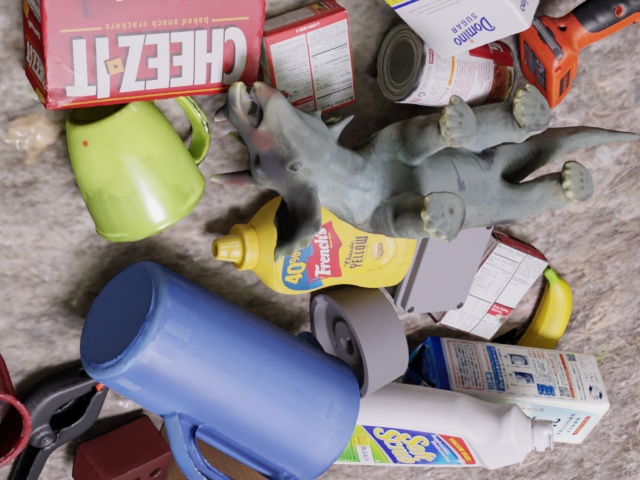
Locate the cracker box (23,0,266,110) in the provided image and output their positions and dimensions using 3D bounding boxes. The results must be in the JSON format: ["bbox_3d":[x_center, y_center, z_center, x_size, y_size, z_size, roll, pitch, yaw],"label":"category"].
[{"bbox_3d":[-0.118,-0.202,0.734,0.164,0.072,0.214,-9,128,-24],"label":"cracker box"}]

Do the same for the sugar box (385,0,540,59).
[{"bbox_3d":[0.076,-0.216,0.796,0.176,0.094,0.048,38,59,-31],"label":"sugar box"}]

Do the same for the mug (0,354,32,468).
[{"bbox_3d":[-0.296,0.127,0.875,0.093,0.082,0.117,-24,132,-12],"label":"mug"}]

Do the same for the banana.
[{"bbox_3d":[0.233,0.113,1.203,0.069,0.037,0.198,16,114,-18],"label":"banana"}]

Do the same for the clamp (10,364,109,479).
[{"bbox_3d":[-0.254,0.178,0.969,0.171,0.039,0.120,-35,148,-6],"label":"clamp"}]

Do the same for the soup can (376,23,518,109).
[{"bbox_3d":[0.108,-0.144,0.911,0.102,0.069,0.069,4,121,-31],"label":"soup can"}]

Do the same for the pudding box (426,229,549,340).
[{"bbox_3d":[0.172,0.045,1.111,0.089,0.039,0.113,21,110,-40],"label":"pudding box"}]

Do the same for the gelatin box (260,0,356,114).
[{"bbox_3d":[-0.012,-0.143,0.869,0.073,0.030,0.089,-22,132,-16],"label":"gelatin box"}]

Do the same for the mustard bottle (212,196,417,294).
[{"bbox_3d":[-0.006,0.001,0.962,0.191,0.058,0.096,-4,121,-27],"label":"mustard bottle"}]

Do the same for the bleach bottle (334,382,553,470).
[{"bbox_3d":[0.104,0.184,1.067,0.251,0.068,0.102,0,133,16],"label":"bleach bottle"}]

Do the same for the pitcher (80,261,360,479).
[{"bbox_3d":[-0.088,0.126,0.933,0.242,0.149,0.145,35,97,-37],"label":"pitcher"}]

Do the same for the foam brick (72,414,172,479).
[{"bbox_3d":[-0.187,0.211,1.006,0.078,0.051,0.053,-21,143,-36],"label":"foam brick"}]

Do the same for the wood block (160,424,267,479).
[{"bbox_3d":[-0.088,0.268,1.016,0.090,0.206,0.090,7,119,-33],"label":"wood block"}]

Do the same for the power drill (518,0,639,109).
[{"bbox_3d":[0.270,-0.196,0.951,0.187,0.057,0.184,-33,159,3],"label":"power drill"}]
